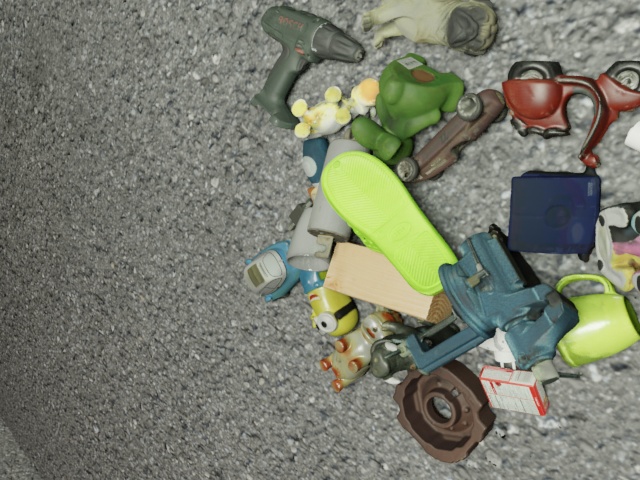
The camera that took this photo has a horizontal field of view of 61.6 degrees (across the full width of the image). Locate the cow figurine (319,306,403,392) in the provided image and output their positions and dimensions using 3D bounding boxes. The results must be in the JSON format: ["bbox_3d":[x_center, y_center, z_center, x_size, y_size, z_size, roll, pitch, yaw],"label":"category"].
[{"bbox_3d":[0.087,0.194,0.992,0.085,0.127,0.194,51,142,19],"label":"cow figurine"}]

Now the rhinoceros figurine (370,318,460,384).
[{"bbox_3d":[0.152,0.179,0.875,0.112,0.190,0.073,20,111,49],"label":"rhinoceros figurine"}]

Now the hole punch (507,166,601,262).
[{"bbox_3d":[0.321,-0.038,0.743,0.116,0.092,0.142,7,103,36],"label":"hole punch"}]

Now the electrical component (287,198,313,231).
[{"bbox_3d":[-0.030,-0.039,1.085,0.063,0.021,0.094,55,129,15],"label":"electrical component"}]

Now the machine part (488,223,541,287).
[{"bbox_3d":[0.286,0.047,0.818,0.084,0.039,0.139,-54,51,26],"label":"machine part"}]

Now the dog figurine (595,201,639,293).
[{"bbox_3d":[0.465,0.005,0.626,0.219,0.191,0.108,-4,97,7],"label":"dog figurine"}]

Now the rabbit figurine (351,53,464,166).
[{"bbox_3d":[0.130,-0.180,0.845,0.121,0.159,0.170,33,136,19],"label":"rabbit figurine"}]

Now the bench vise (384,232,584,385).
[{"bbox_3d":[0.210,0.116,0.727,0.240,0.128,0.224,-38,61,26],"label":"bench vise"}]

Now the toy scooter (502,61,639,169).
[{"bbox_3d":[0.329,-0.167,0.713,0.184,0.075,0.135,14,111,33],"label":"toy scooter"}]

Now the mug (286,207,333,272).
[{"bbox_3d":[-0.002,-0.003,0.993,0.080,0.110,0.107,106,171,-69],"label":"mug"}]

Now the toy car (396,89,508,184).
[{"bbox_3d":[0.199,-0.146,0.817,0.202,0.089,0.053,-46,67,36],"label":"toy car"}]

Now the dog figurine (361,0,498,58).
[{"bbox_3d":[0.173,-0.363,0.796,0.191,0.121,0.172,8,102,20],"label":"dog figurine"}]

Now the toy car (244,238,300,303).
[{"bbox_3d":[-0.102,0.068,1.122,0.161,0.103,0.109,-37,77,42],"label":"toy car"}]

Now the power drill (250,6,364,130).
[{"bbox_3d":[-0.041,-0.310,0.989,0.232,0.086,0.207,43,129,26],"label":"power drill"}]

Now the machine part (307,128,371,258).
[{"bbox_3d":[0.034,-0.085,0.936,0.079,0.079,0.243,4,73,40],"label":"machine part"}]

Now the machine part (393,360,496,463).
[{"bbox_3d":[0.215,0.290,0.936,0.180,0.056,0.179,10,106,39],"label":"machine part"}]

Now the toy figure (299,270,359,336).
[{"bbox_3d":[0.015,0.099,1.043,0.082,0.089,0.180,106,147,-74],"label":"toy figure"}]

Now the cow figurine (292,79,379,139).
[{"bbox_3d":[0.041,-0.227,0.943,0.167,0.098,0.068,-15,87,23],"label":"cow figurine"}]

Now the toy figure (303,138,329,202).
[{"bbox_3d":[0.001,-0.115,1.019,0.064,0.058,0.154,-152,51,-77],"label":"toy figure"}]
